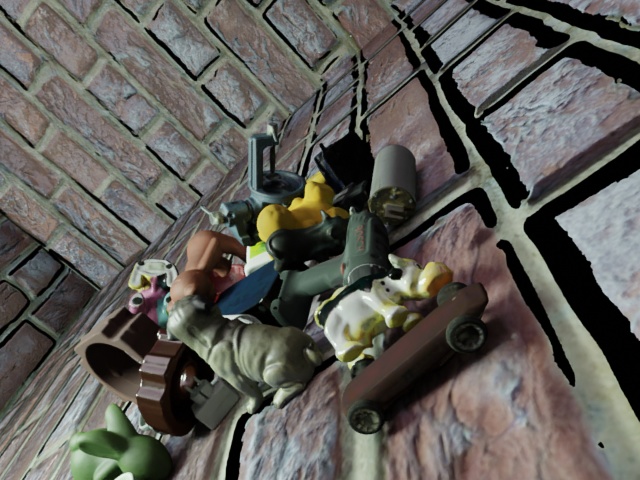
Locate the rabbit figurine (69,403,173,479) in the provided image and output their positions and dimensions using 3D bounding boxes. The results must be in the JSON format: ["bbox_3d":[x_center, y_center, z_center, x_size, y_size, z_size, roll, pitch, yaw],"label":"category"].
[{"bbox_3d":[-0.315,0.343,0.874,0.170,0.159,0.121,-15,22,30],"label":"rabbit figurine"}]

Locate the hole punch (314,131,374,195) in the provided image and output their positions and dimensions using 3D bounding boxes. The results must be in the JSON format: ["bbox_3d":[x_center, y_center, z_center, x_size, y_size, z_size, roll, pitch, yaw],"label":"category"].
[{"bbox_3d":[0.045,-0.157,1.163,0.116,0.142,0.092,-41,15,-33],"label":"hole punch"}]

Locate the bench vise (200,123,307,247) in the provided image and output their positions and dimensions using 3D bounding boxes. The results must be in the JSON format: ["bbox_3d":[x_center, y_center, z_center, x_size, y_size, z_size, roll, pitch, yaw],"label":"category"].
[{"bbox_3d":[-0.119,-0.113,1.068,0.224,0.240,0.129,-8,34,-20],"label":"bench vise"}]

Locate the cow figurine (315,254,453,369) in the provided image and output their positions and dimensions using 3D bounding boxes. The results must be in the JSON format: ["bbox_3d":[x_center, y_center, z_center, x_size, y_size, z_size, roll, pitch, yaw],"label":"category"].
[{"bbox_3d":[0.074,0.071,0.644,0.167,0.068,0.098,-41,51,5],"label":"cow figurine"}]

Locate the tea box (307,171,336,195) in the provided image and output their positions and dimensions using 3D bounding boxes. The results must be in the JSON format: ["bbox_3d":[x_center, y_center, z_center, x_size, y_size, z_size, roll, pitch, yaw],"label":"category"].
[{"bbox_3d":[-0.015,-0.098,1.254,0.170,0.068,0.098,-31,22,34],"label":"tea box"}]

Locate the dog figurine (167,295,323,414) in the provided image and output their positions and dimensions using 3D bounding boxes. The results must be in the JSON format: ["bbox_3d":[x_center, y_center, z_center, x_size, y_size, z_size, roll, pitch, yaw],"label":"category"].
[{"bbox_3d":[-0.108,0.138,0.760,0.172,0.190,0.121,-34,21,26],"label":"dog figurine"}]

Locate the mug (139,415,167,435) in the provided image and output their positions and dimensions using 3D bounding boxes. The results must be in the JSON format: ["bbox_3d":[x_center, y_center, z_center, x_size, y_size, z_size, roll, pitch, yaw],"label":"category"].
[{"bbox_3d":[-0.290,0.304,0.977,0.109,0.080,0.107,-39,27,3],"label":"mug"}]

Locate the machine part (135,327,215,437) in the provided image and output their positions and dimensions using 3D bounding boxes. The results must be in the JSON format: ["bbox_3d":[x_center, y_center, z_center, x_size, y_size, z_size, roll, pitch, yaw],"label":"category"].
[{"bbox_3d":[-0.232,0.227,0.884,0.056,0.179,0.179,5,40,17],"label":"machine part"}]

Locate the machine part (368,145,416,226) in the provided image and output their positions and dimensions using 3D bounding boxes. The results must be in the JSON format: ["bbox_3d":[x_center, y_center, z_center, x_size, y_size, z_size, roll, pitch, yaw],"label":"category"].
[{"bbox_3d":[0.128,-0.099,0.933,0.079,0.079,0.243,-35,21,29],"label":"machine part"}]

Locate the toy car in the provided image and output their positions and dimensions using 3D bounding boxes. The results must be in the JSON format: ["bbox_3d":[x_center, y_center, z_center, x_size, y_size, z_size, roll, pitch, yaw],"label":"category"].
[{"bbox_3d":[0.100,0.123,0.560,0.202,0.053,0.089,-44,8,17],"label":"toy car"}]

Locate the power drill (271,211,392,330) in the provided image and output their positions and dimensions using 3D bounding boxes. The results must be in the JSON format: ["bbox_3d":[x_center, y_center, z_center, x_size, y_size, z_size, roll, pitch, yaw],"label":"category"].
[{"bbox_3d":[0.020,0.067,0.809,0.207,0.086,0.232,-37,27,37],"label":"power drill"}]

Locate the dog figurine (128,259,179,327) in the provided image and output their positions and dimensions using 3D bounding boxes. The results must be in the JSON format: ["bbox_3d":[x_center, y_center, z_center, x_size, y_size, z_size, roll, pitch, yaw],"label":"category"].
[{"bbox_3d":[-0.373,0.175,1.229,0.192,0.108,0.219,-106,20,-45],"label":"dog figurine"}]

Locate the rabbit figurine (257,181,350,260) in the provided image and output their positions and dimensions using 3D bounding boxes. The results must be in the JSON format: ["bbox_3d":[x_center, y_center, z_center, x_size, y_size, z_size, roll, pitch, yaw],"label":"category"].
[{"bbox_3d":[-0.054,-0.032,1.014,0.173,0.122,0.162,-4,-30,-48],"label":"rabbit figurine"}]

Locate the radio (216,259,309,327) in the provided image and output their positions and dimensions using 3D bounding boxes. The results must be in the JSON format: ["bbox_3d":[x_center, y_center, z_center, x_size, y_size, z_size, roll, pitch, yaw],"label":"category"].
[{"bbox_3d":[-0.123,0.122,1.015,0.229,0.073,0.131,-33,23,38],"label":"radio"}]

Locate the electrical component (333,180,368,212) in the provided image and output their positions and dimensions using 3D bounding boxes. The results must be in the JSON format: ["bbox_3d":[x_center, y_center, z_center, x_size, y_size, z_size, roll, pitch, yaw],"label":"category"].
[{"bbox_3d":[0.060,-0.075,1.075,0.119,0.047,0.075,-27,27,42],"label":"electrical component"}]

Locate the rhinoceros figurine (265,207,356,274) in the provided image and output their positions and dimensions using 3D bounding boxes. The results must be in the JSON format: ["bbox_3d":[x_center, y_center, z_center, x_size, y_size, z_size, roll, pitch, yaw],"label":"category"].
[{"bbox_3d":[-0.002,-0.003,0.929,0.190,0.112,0.073,-12,47,-13],"label":"rhinoceros figurine"}]

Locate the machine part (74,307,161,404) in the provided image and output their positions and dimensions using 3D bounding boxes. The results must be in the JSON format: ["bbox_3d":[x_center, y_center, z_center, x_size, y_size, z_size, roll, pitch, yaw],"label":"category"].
[{"bbox_3d":[-0.384,0.244,1.109,0.201,0.201,0.087,-30,20,39],"label":"machine part"}]

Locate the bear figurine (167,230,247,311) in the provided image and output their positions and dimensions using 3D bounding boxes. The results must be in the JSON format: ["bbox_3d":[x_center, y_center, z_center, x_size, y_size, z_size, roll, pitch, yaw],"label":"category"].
[{"bbox_3d":[-0.235,0.074,1.122,0.120,0.132,0.196,-42,32,34],"label":"bear figurine"}]

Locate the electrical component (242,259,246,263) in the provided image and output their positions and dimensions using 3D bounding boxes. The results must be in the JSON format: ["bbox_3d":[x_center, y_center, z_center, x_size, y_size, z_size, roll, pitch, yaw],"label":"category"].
[{"bbox_3d":[-0.128,0.021,1.263,0.115,0.058,0.134,-50,18,-9],"label":"electrical component"}]
